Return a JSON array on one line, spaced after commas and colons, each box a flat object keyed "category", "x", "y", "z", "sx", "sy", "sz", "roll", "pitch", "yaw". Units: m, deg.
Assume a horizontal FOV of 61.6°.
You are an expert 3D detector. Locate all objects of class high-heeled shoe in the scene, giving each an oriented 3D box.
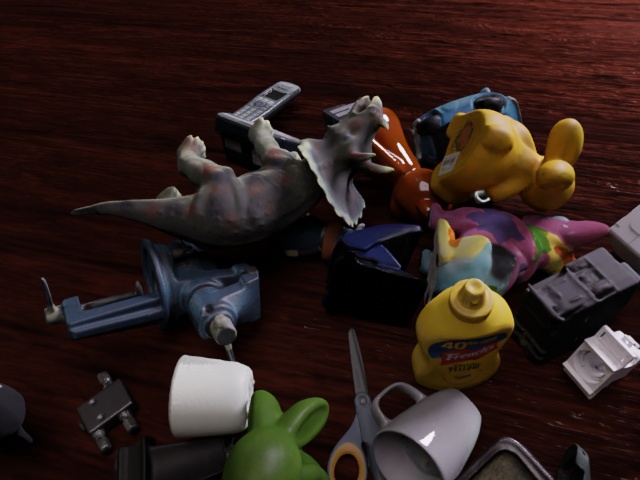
[{"category": "high-heeled shoe", "x": -0.430, "y": 0.175, "z": 0.602, "sx": 0.249, "sy": 0.145, "sz": 0.086, "roll": 12, "pitch": 53, "yaw": 14}]

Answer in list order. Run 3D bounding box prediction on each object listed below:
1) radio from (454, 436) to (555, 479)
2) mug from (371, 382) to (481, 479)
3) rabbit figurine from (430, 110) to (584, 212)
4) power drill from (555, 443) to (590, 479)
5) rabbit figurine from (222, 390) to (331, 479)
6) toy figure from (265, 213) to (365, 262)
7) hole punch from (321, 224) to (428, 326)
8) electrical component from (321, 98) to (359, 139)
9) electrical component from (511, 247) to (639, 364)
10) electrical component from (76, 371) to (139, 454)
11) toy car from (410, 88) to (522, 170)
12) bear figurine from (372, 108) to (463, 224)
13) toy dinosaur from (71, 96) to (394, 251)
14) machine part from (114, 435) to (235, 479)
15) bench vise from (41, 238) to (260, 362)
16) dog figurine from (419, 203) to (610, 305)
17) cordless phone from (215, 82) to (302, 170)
[{"category": "radio", "x": 0.124, "y": 0.287, "z": 0.436, "sx": 0.229, "sy": 0.073, "sz": 0.131, "roll": -46, "pitch": 58, "yaw": 2}, {"category": "mug", "x": 0.108, "y": 0.193, "z": 0.552, "sx": 0.107, "sy": 0.080, "sz": 0.110, "roll": -23, "pitch": 57, "yaw": -43}, {"category": "rabbit figurine", "x": 0.253, "y": -0.096, "z": 0.673, "sx": 0.173, "sy": 0.162, "sz": 0.122, "roll": 27, "pitch": 70, "yaw": -17}, {"category": "power drill", "x": 0.320, "y": 0.265, "z": 0.482, "sx": 0.207, "sy": 0.085, "sz": 0.232, "roll": 23, "pitch": 58, "yaw": 15}, {"category": "rabbit figurine", "x": -0.034, "y": 0.220, "z": 0.496, "sx": 0.121, "sy": 0.170, "sz": 0.159, "roll": 5, "pitch": 53, "yaw": 11}, {"category": "toy figure", "x": -0.001, "y": -0.004, "z": 0.744, "sx": 0.155, "sy": 0.064, "sz": 0.058, "roll": 13, "pitch": 14, "yaw": 11}, {"category": "hole punch", "x": 0.067, "y": 0.036, "z": 0.661, "sx": 0.116, "sy": 0.142, "sz": 0.092, "roll": 12, "pitch": 55, "yaw": -1}, {"category": "electrical component", "x": 0.034, "y": -0.188, "z": 0.882, "sx": 0.119, "sy": 0.047, "sz": 0.075, "roll": -20, "pitch": 32, "yaw": -10}, {"category": "electrical component", "x": 0.292, "y": 0.073, "z": 0.607, "sx": 0.134, "sy": 0.114, "sz": 0.058, "roll": -23, "pitch": 54, "yaw": -9}, {"category": "electrical component", "x": -0.254, "y": 0.201, "z": 0.636, "sx": 0.063, "sy": 0.021, "sz": 0.094, "roll": -34, "pitch": 56, "yaw": -18}, {"category": "toy car", "x": 0.221, "y": -0.169, "z": 0.830, "sx": 0.162, "sy": 0.109, "sz": 0.103, "roll": -11, "pitch": 27, "yaw": 13}, {"category": "bear figurine", "x": 0.106, "y": -0.090, "z": 0.781, "sx": 0.120, "sy": 0.132, "sz": 0.196, "roll": -21, "pitch": 77, "yaw": -52}, {"category": "toy dinosaur", "x": -0.094, "y": -0.052, "z": 0.685, "sx": 0.405, "sy": 0.131, "sz": 0.192, "roll": -26, "pitch": 44, "yaw": -13}, {"category": "machine part", "x": -0.156, "y": 0.243, "z": 0.581, "sx": 0.139, "sy": 0.039, "sz": 0.084, "roll": -11, "pitch": 46, "yaw": 1}, {"category": "bench vise", "x": -0.201, "y": 0.077, "z": 0.653, "sx": 0.241, "sy": 0.128, "sz": 0.224, "roll": -12, "pitch": 41, "yaw": -25}, {"category": "dog figurine", "x": 0.237, "y": 0.023, "z": 0.651, "sx": 0.219, "sy": 0.108, "sz": 0.192, "roll": 3, "pitch": 27, "yaw": 4}, {"category": "cordless phone", "x": -0.068, "y": -0.197, "z": 0.895, "sx": 0.147, "sy": 0.088, "sz": 0.184, "roll": 24, "pitch": 54, "yaw": 25}]
